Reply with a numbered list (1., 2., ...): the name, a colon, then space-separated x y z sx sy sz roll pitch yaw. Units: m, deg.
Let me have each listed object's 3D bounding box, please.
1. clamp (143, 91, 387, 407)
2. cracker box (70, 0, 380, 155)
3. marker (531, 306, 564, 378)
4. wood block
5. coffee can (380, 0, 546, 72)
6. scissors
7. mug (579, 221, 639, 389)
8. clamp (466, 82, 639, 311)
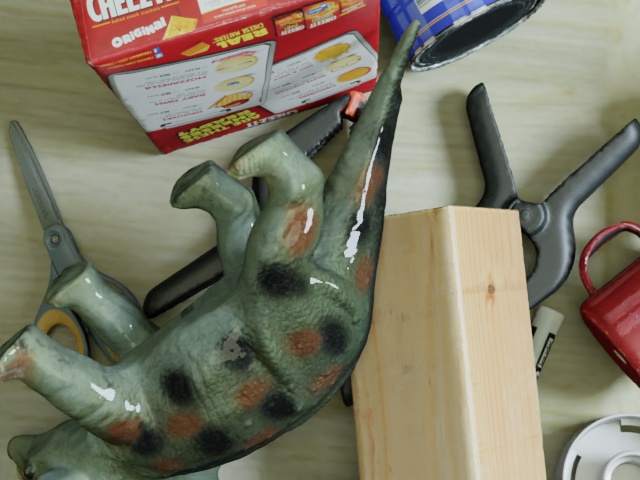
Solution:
1. clamp: -0.005 0.001 0.740 0.164 0.036 0.210 30 89 4
2. cracker box: -0.050 -0.129 0.666 0.164 0.213 0.072 -17 82 0
3. marker: 0.136 0.104 0.733 0.020 0.020 0.121 24 86 4
4. wood block: 0.080 0.087 0.683 0.090 0.090 0.206 -8 84 38
5. coffee can: 0.076 -0.200 0.723 0.103 0.103 0.140 -26 84 -1
6. scissors: -0.195 0.018 0.756 0.096 0.016 0.202 -42 75 9
7. mug: 0.219 0.042 0.702 0.081 0.093 0.117 -39 78 3
8. clamp: 0.152 -0.019 0.732 0.120 0.039 0.171 7 90 18
